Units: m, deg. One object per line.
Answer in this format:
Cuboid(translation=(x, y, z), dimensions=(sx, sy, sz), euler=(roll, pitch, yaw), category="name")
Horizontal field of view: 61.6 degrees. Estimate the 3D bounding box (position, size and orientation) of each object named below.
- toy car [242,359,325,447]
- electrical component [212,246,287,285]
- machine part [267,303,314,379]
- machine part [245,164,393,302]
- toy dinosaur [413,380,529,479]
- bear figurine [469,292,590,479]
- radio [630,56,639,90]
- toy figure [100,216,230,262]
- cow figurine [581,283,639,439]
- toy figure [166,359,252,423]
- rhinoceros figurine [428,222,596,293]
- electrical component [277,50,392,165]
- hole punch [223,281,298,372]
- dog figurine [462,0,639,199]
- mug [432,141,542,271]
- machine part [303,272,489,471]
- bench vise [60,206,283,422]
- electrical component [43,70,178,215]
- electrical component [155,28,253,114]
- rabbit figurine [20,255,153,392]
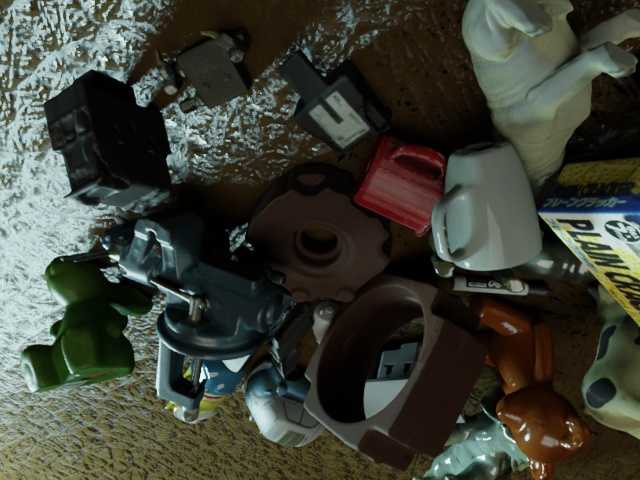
Cuboid(translation=(-0.047, 0.264, 0.831), dimensions=(0.161, 0.103, 0.109), euler=(31, 126, -14), category="toy car")
Cuboid(translation=(-0.087, 0.043, 0.638), dimensions=(0.094, 0.021, 0.063), euler=(20, 122, 9), category="electrical component")
Cuboid(translation=(-0.042, 0.140, 0.739), dimensions=(0.039, 0.084, 0.138), euler=(29, 147, 11), category="machine part")
Cuboid(translation=(-0.001, -0.002, 0.644), dimensions=(0.179, 0.056, 0.179), euler=(4, 127, 5), category="machine part")
Cuboid(translation=(0.253, 0.341, 0.839), dimensions=(0.192, 0.131, 0.404), euler=(-20, 144, -13), category="toy dinosaur")
Cuboid(translation=(0.239, 0.179, 0.665), dimensions=(0.132, 0.196, 0.120), euler=(15, 132, -3), category="bear figurine")
Cuboid(translation=(0.379, -0.076, 0.485), dimensions=(0.229, 0.131, 0.073), euler=(40, 124, -22), category="radio")
Cuboid(translation=(-0.193, 0.006, 0.671), dimensions=(0.155, 0.064, 0.057), euler=(3, 141, 4), category="toy figure")
Cuboid(translation=(0.361, 0.126, 0.623), dimensions=(0.127, 0.195, 0.085), euler=(11, 146, 46), category="cow figurine")
Cuboid(translation=(-0.164, 0.205, 0.814), dimensions=(0.082, 0.089, 0.180), euler=(29, 118, -8), category="toy figure")
Cuboid(translation=(0.214, 0.011, 0.594), dimensions=(0.191, 0.112, 0.073), euler=(9, 101, 17), category="rhinoceros figurine")
Cuboid(translation=(0.009, -0.140, 0.538), dimensions=(0.119, 0.048, 0.075), euler=(40, 122, -22), category="electrical component")
Cuboid(translation=(-0.104, 0.095, 0.726), dimensions=(0.116, 0.092, 0.142), euler=(44, 129, 11), category="hole punch")
Cuboid(translation=(0.173, -0.138, 0.497), dimensions=(0.172, 0.121, 0.190), euler=(45, 147, 14), category="dog figurine")
Cuboid(translation=(0.145, -0.032, 0.494), dimensions=(0.109, 0.081, 0.107), euler=(-18, 104, -21), category="mug")
Cuboid(translation=(0.084, 0.147, 0.637), dimensions=(0.087, 0.201, 0.201), euler=(36, 168, -26), category="machine part")
Cuboid(translation=(-0.154, 0.093, 0.604), dimensions=(0.224, 0.129, 0.240), euler=(14, 110, 9), category="bench vise")
Cuboid(translation=(-0.210, -0.100, 0.545), dimensions=(0.058, 0.115, 0.134), euler=(-21, 79, 20), category="electrical component")
Cuboid(translation=(-0.113, -0.169, 0.533), dimensions=(0.102, 0.045, 0.078), euler=(-13, 124, 17), category="electrical component")
Cuboid(translation=(-0.302, 0.098, 0.716), dimensions=(0.121, 0.170, 0.159), euler=(-28, 161, 28), category="rabbit figurine")
